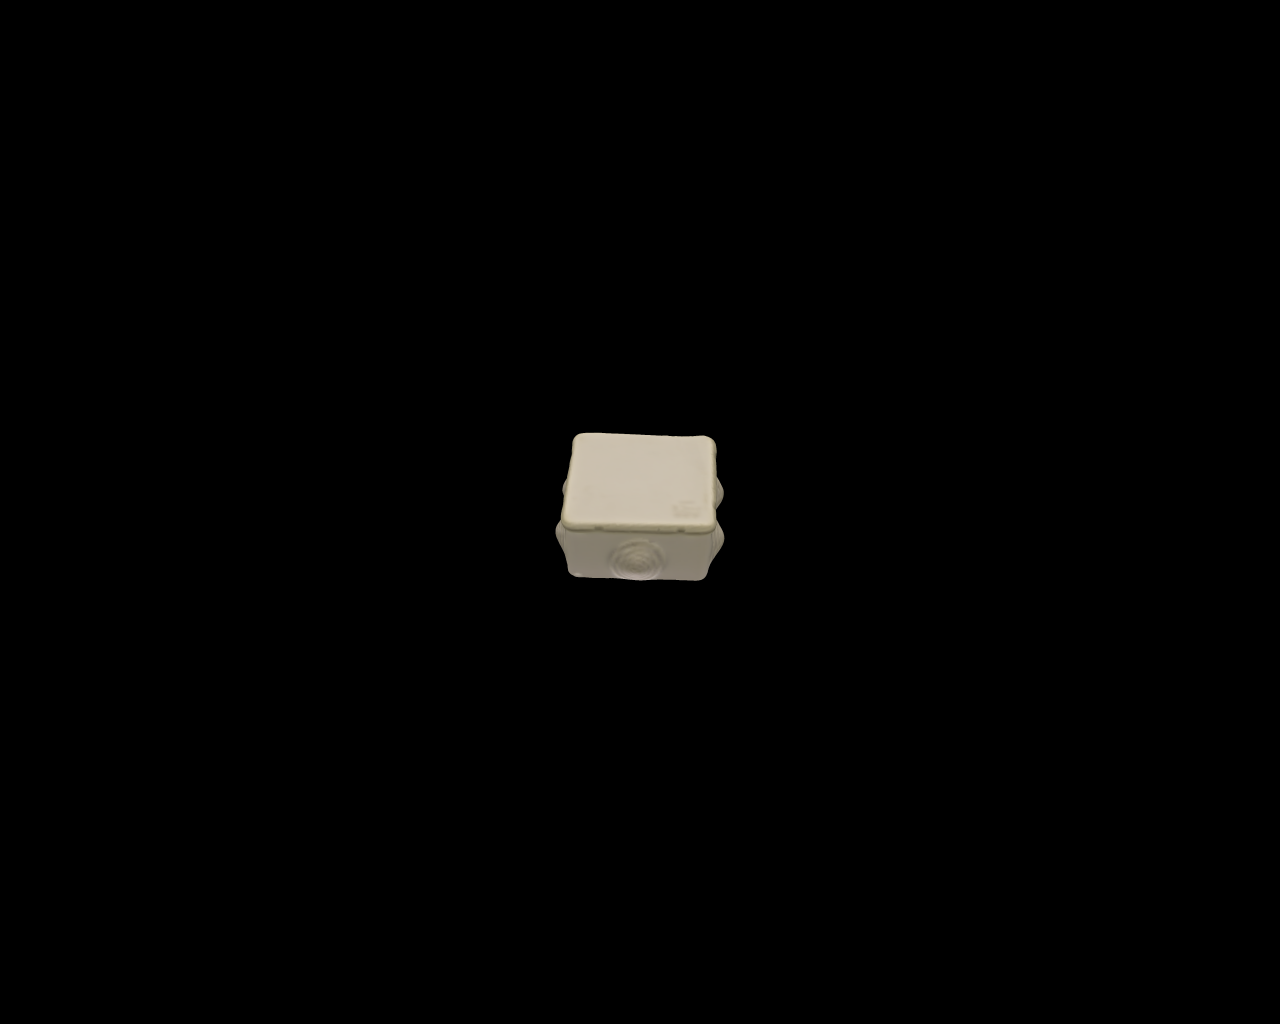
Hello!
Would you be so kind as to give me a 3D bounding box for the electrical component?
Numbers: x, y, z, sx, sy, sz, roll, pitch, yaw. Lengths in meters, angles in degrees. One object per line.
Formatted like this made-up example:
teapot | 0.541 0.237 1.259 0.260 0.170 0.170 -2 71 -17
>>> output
electrical component | 0.001 -0.003 0.650 0.100 0.048 0.100 2 40 2
